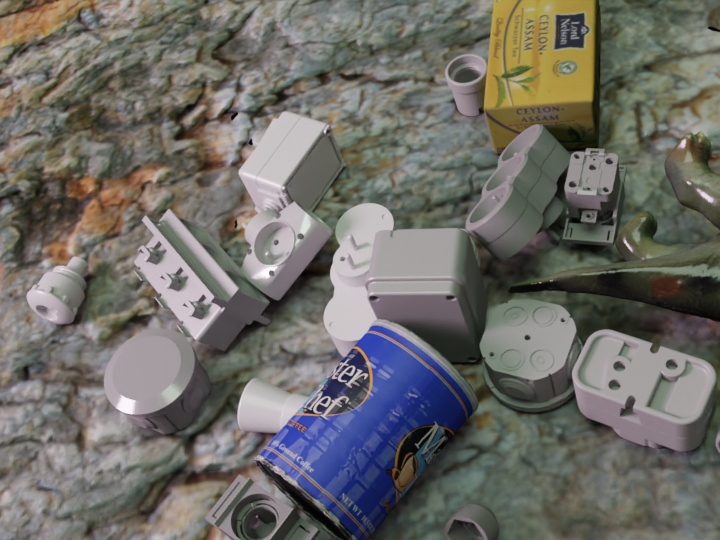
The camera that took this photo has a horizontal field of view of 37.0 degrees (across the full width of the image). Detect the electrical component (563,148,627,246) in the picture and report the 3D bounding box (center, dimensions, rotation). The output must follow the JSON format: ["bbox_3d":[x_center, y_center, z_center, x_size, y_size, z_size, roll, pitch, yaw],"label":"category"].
[{"bbox_3d":[0.194,-0.063,0.891,0.042,0.063,0.081,4,58,21],"label":"electrical component"}]

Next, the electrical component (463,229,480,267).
[{"bbox_3d":[0.079,-0.008,0.883,0.040,0.078,0.040,1,60,-2],"label":"electrical component"}]

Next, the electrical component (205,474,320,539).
[{"bbox_3d":[-0.069,0.193,0.795,0.081,0.063,0.042,28,69,31],"label":"electrical component"}]

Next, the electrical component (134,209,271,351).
[{"bbox_3d":[-0.143,0.010,0.944,0.063,0.079,0.121,-51,54,8],"label":"electrical component"}]

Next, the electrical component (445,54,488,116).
[{"bbox_3d":[0.103,-0.172,1.005,0.040,0.046,0.040,-8,55,12],"label":"electrical component"}]

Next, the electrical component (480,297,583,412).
[{"bbox_3d":[0.132,0.064,0.829,0.080,0.051,0.080,-8,55,12],"label":"electrical component"}]

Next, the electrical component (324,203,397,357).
[{"bbox_3d":[0.000,0.000,0.901,0.052,0.073,0.138,-3,56,15],"label":"electrical component"}]

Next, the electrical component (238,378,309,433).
[{"bbox_3d":[-0.060,0.115,0.862,0.065,0.044,0.044,11,60,18],"label":"electrical component"}]

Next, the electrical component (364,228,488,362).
[{"bbox_3d":[0.054,0.023,0.843,0.078,0.113,0.057,-1,57,17],"label":"electrical component"}]

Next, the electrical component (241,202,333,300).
[{"bbox_3d":[-0.075,-0.027,0.943,0.079,0.044,0.077,42,96,32],"label":"electrical component"}]

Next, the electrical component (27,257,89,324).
[{"bbox_3d":[-0.274,0.016,0.996,0.048,0.048,0.062,9,53,23],"label":"electrical component"}]

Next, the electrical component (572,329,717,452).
[{"bbox_3d":[0.207,0.090,0.783,0.095,0.059,0.053,19,64,27],"label":"electrical component"}]

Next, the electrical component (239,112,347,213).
[{"bbox_3d":[-0.068,-0.090,0.992,0.061,0.061,0.096,21,65,28],"label":"electrical component"}]

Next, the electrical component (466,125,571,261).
[{"bbox_3d":[0.145,-0.055,0.903,0.052,0.074,0.138,-32,20,45],"label":"electrical component"}]

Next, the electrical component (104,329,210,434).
[{"bbox_3d":[-0.169,0.094,0.903,0.080,0.051,0.080,-8,54,12],"label":"electrical component"}]

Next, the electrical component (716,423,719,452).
[{"bbox_3d":[0.281,0.108,0.757,0.066,0.048,0.055,20,57,28],"label":"electrical component"}]
